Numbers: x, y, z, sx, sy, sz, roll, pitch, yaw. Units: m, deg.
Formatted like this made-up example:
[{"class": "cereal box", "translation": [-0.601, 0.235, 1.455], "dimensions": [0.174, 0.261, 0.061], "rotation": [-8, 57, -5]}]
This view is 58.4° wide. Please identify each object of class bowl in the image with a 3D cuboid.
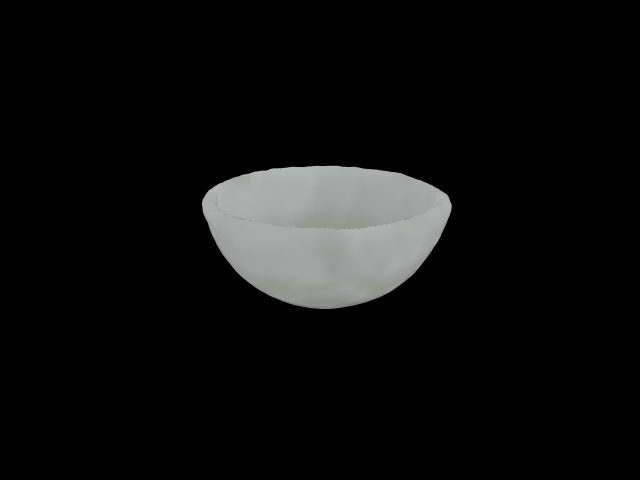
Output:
[{"class": "bowl", "translation": [0.004, 0.001, 0.400], "dimensions": [0.167, 0.075, 0.167], "rotation": [0, 21, 0]}]
